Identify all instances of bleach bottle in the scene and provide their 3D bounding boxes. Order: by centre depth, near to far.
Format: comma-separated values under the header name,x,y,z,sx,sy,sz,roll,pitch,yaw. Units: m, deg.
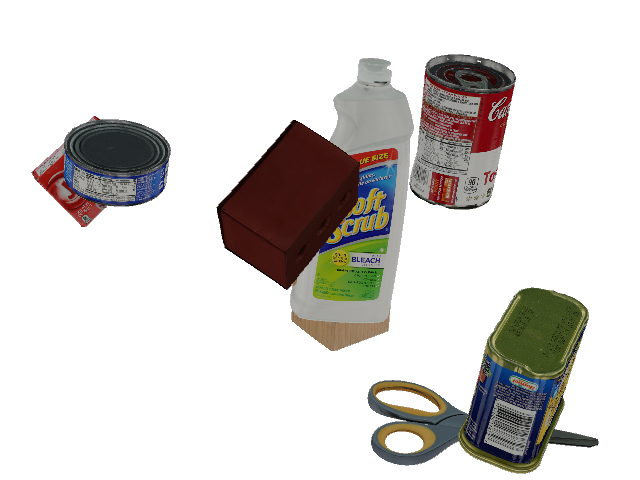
name,x,y,z,sx,sy,sz,roll,pitch,yaw
bleach bottle,0.031,-0.047,1.014,0.102,0.251,0.068,4,22,-4

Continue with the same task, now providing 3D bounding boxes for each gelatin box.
name,x,y,z,sx,sy,sz,roll,pitch,yaw
gelatin box,-0.235,-0.070,1.087,0.073,0.089,0.030,50,-6,-31

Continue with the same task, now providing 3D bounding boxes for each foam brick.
name,x,y,z,sx,sy,sz,roll,pitch,yaw
foam brick,-0.018,-0.021,0.645,0.051,0.078,0.053,32,-22,16

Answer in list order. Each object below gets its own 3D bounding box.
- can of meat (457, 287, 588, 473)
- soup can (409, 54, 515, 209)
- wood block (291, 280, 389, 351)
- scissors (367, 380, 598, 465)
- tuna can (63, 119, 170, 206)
name,x,y,z,sx,sy,sz,roll,pitch,yaw
can of meat,0.138,0.091,0.720,0.057,0.084,0.102,20,35,17
soup can,0.107,-0.083,0.822,0.068,0.102,0.068,5,30,-3
wood block,0.027,0.013,1.260,0.090,0.206,0.090,-17,32,-32
scissors,0.131,0.173,0.918,0.202,0.016,0.096,17,42,15
tuna can,-0.167,-0.064,0.876,0.086,0.034,0.086,8,34,-6
